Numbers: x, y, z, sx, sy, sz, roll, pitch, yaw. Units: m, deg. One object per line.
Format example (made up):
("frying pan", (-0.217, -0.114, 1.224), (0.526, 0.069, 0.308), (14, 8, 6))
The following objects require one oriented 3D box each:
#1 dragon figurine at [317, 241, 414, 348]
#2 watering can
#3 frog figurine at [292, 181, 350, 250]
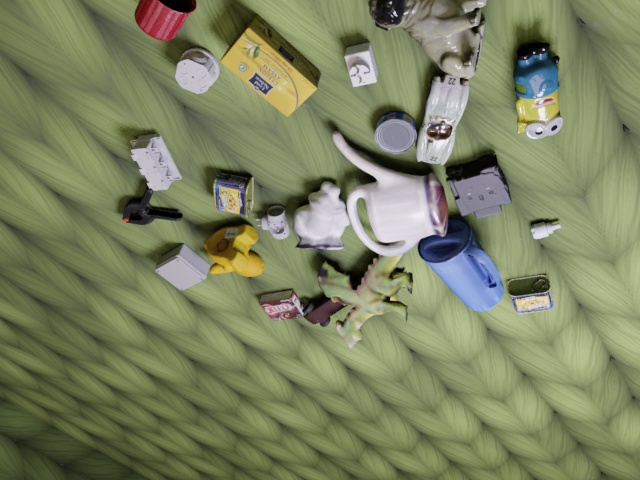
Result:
("dragon figurine", (0.112, 0.110, 1.333), (0.243, 0.124, 0.402), (3, 116, 5))
("watering can", (0.160, -0.100, 1.136), (0.224, 0.106, 0.340), (-8, 126, 18))
("frog figurine", (0.004, -0.062, 1.227), (0.137, 0.123, 0.158), (5, 98, 18))
